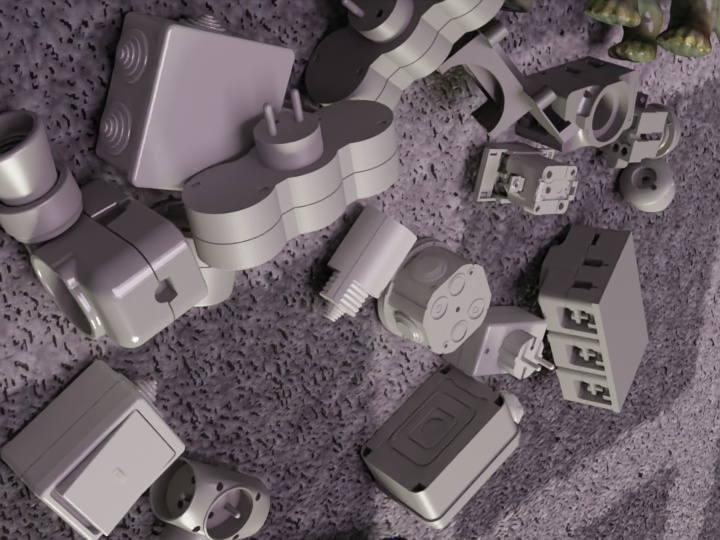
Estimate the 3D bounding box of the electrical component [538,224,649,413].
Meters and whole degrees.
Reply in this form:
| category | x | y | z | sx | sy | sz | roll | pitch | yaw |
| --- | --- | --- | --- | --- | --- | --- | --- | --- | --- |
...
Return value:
| category | x | y | z | sx | sy | sz | roll | pitch | yaw |
| --- | --- | --- | --- | --- | --- | --- | --- | --- | --- |
| electrical component | 0.209 | 0.043 | 0.966 | 0.089 | 0.062 | 0.150 | -58 | 143 | -33 |

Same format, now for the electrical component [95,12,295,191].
| category | x | y | z | sx | sy | sz | roll | pitch | yaw |
| --- | --- | --- | --- | --- | --- | --- | --- | --- | --- |
| electrical component | -0.094 | -0.093 | 0.604 | 0.100 | 0.048 | 0.099 | 1 | 111 | -45 |

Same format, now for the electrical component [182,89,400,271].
| category | x | y | z | sx | sy | sz | roll | pitch | yaw |
| --- | --- | --- | --- | --- | --- | --- | --- | --- | --- |
| electrical component | -0.038 | -0.064 | 0.597 | 0.138 | 0.052 | 0.073 | -33 | 132 | -29 |

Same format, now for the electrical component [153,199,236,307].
| category | x | y | z | sx | sy | sz | roll | pitch | yaw |
| --- | --- | --- | --- | --- | --- | --- | --- | --- | --- |
| electrical component | -0.099 | -0.010 | 0.643 | 0.055 | 0.055 | 0.047 | -15 | 126 | -40 |

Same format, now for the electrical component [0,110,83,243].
| category | x | y | z | sx | sy | sz | roll | pitch | yaw |
| --- | --- | --- | --- | --- | --- | --- | --- | --- | --- |
| electrical component | -0.173 | -0.047 | 0.553 | 0.045 | 0.045 | 0.055 | -40 | 136 | -22 |

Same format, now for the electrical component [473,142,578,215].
| category | x | y | z | sx | sy | sz | roll | pitch | yaw |
| --- | --- | --- | --- | --- | --- | --- | --- | --- | --- |
| electrical component | 0.129 | -0.070 | 0.832 | 0.081 | 0.064 | 0.042 | -7 | 117 | -43 |

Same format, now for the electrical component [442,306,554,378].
| category | x | y | z | sx | sy | sz | roll | pitch | yaw |
| --- | --- | --- | --- | --- | --- | --- | --- | --- | --- |
| electrical component | 0.127 | 0.066 | 0.897 | 0.083 | 0.076 | 0.047 | 0 | 111 | -45 |

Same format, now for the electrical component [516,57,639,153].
| category | x | y | z | sx | sy | sz | roll | pitch | yaw |
| --- | --- | --- | --- | --- | --- | --- | --- | --- | --- |
| electrical component | 0.175 | -0.130 | 0.849 | 0.089 | 0.056 | 0.050 | -23 | 127 | -36 |

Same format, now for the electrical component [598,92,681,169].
| category | x | y | z | sx | sy | sz | roll | pitch | yaw |
| --- | --- | --- | --- | --- | --- | --- | --- | --- | --- |
| electrical component | 0.244 | -0.121 | 0.933 | 0.055 | 0.048 | 0.066 | -6 | 116 | -35 |

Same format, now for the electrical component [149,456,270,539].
| category | x | y | z | sx | sy | sz | roll | pitch | yaw |
| --- | --- | --- | --- | --- | --- | --- | --- | --- | --- |
| electrical component | -0.111 | 0.173 | 0.741 | 0.077 | 0.044 | 0.079 | 30 | 89 | -49 |

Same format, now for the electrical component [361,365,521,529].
| category | x | y | z | sx | sy | sz | roll | pitch | yaw |
| --- | --- | --- | --- | --- | --- | --- | --- | --- | --- |
| electrical component | 0.068 | 0.144 | 0.880 | 0.113 | 0.078 | 0.057 | -43 | 134 | -19 |

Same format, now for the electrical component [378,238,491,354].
| category | x | y | z | sx | sy | sz | roll | pitch | yaw |
| --- | --- | --- | --- | --- | --- | --- | --- | --- | --- |
| electrical component | 0.057 | 0.020 | 0.819 | 0.080 | 0.051 | 0.080 | -23 | 127 | -35 |

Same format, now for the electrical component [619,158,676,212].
| category | x | y | z | sx | sy | sz | roll | pitch | yaw |
| --- | --- | --- | --- | --- | --- | --- | --- | --- | --- |
| electrical component | 0.268 | -0.073 | 0.986 | 0.048 | 0.048 | 0.062 | -59 | 146 | -2 |

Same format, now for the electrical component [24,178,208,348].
| category | x | y | z | sx | sy | sz | roll | pitch | yaw |
| --- | --- | --- | --- | --- | --- | --- | --- | --- | --- |
| electrical component | -0.136 | -0.002 | 0.578 | 0.059 | 0.095 | 0.053 | -38 | 134 | -24 |

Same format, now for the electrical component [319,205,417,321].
| category | x | y | z | sx | sy | sz | roll | pitch | yaw |
| --- | --- | --- | --- | --- | --- | --- | --- | --- | --- |
| electrical component | 0.000 | 0.000 | 0.756 | 0.081 | 0.043 | 0.043 | -57 | 139 | -5 |

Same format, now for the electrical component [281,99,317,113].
| category | x | y | z | sx | sy | sz | roll | pitch | yaw |
| --- | --- | --- | --- | --- | --- | --- | --- | --- | --- |
| electrical component | -0.039 | -0.065 | 0.679 | 0.079 | 0.043 | 0.077 | 1 | 111 | -45 |

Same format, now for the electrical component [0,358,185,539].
| category | x | y | z | sx | sy | sz | roll | pitch | yaw |
| --- | --- | --- | --- | --- | --- | --- | --- | --- | --- |
| electrical component | -0.153 | 0.105 | 0.648 | 0.096 | 0.061 | 0.061 | -46 | 137 | -17 |

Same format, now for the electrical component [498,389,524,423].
| category | x | y | z | sx | sy | sz | roll | pitch | yaw |
| --- | --- | --- | --- | --- | --- | --- | --- | --- | --- |
| electrical component | 0.114 | 0.133 | 0.954 | 0.061 | 0.035 | 0.035 | -29 | 130 | -28 |

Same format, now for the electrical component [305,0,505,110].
| category | x | y | z | sx | sy | sz | roll | pitch | yaw |
| --- | --- | --- | --- | --- | --- | --- | --- | --- | --- |
| electrical component | 0.018 | -0.153 | 0.651 | 0.138 | 0.052 | 0.074 | -41 | 143 | 19 |
